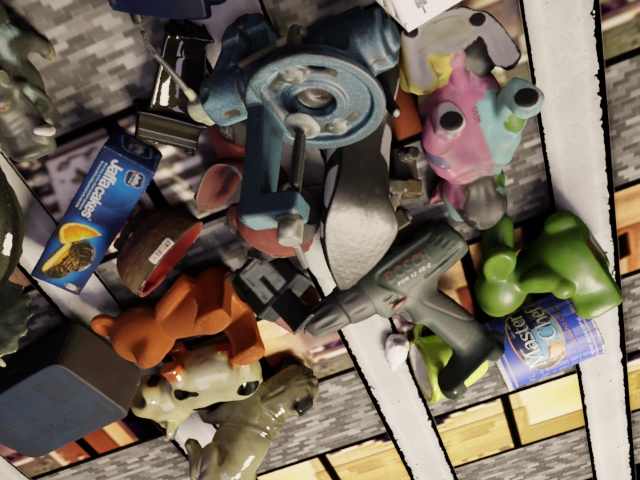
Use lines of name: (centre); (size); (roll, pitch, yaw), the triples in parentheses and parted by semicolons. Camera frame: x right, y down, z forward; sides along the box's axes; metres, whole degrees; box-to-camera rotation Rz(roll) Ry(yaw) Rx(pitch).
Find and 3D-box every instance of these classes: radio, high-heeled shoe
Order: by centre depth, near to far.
high-heeled shoe: (0.032, -0.079, 0.575); (0.086, 0.145, 0.248); (4, 124, -19)
radio: (-0.366, 0.213, 0.736); (0.230, 0.073, 0.131); (-29, 122, 25)

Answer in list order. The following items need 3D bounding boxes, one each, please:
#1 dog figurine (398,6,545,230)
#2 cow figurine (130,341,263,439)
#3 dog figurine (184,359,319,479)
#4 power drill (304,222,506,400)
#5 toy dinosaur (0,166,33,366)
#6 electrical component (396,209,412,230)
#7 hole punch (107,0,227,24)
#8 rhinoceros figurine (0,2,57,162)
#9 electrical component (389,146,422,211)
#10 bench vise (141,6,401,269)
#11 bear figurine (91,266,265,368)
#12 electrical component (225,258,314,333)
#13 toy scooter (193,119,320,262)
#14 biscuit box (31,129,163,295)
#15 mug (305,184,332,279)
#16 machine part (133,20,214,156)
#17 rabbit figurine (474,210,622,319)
dog figurine: (0.156, -0.117, 0.595); (0.108, 0.191, 0.219); (-19, 157, 2)
cow figurine: (-0.178, 0.209, 0.773); (0.195, 0.085, 0.127); (-15, 117, 2)
dog figurine: (-0.087, 0.277, 0.777); (0.190, 0.172, 0.121); (-33, 131, 22)
power drill: (0.122, 0.104, 0.697); (0.232, 0.086, 0.207); (-42, 91, -2)
toy dinosaur: (-0.382, 0.000, 0.568); (0.192, 0.131, 0.404); (26, 120, -11)
electrical component: (0.082, -0.016, 0.655); (0.063, 0.094, 0.021); (-32, 84, 14)
hole punch: (-0.143, -0.257, 0.474); (0.116, 0.092, 0.142); (-1, 126, -2)
rhinoceros figurine: (-0.301, -0.167, 0.498); (0.073, 0.112, 0.190); (-15, 115, 0)
electrical component: (0.086, -0.067, 0.619); (0.045, 0.102, 0.078); (-10, 101, -8)
bench vise: (-0.039, -0.103, 0.466); (0.224, 0.240, 0.128); (-6, 153, 18)
bear figurine: (-0.185, 0.116, 0.684); (0.196, 0.132, 0.120); (-27, 131, 4)
electrical component: (-0.049, 0.061, 0.644); (0.075, 0.119, 0.047); (-50, 156, 0)
toy scooter: (-0.084, -0.046, 0.599); (0.135, 0.075, 0.184); (-40, 77, 38)
biscuit box: (-0.258, -0.030, 0.620); (0.063, 0.059, 0.202); (30, 115, -23)
mug: (-0.001, -0.002, 0.659); (0.110, 0.081, 0.107); (-7, 128, 4)
machine part: (-0.151, -0.159, 0.564); (0.084, 0.039, 0.138); (18, 120, -11)
rabbit figurine: (0.273, 0.045, 0.701); (0.170, 0.121, 0.159); (-32, 118, 31)
